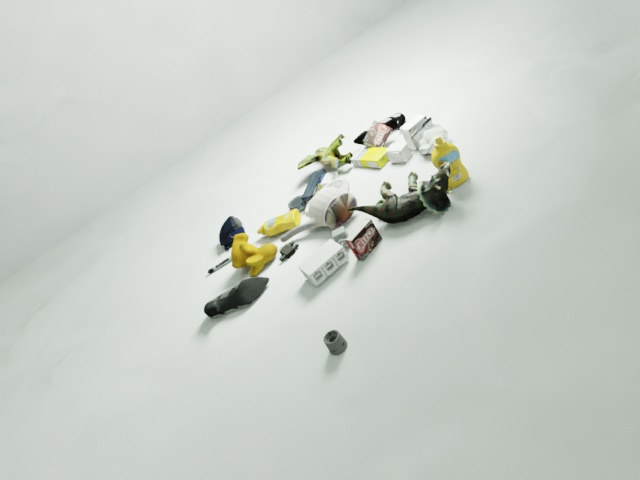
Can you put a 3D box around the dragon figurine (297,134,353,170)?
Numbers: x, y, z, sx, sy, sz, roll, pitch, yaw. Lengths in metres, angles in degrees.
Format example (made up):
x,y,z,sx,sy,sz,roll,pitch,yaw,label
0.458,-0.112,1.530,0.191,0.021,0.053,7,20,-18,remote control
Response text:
x,y,z,sx,sy,sz,roll,pitch,yaw,label
0.010,-0.354,2.288,0.241,0.121,0.418,-20,18,22,dragon figurine

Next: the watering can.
x,y,z,sx,sy,sz,roll,pitch,yaw,label
0.006,-0.099,1.971,0.350,0.102,0.226,-50,33,-10,watering can

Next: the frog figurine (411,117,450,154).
x,y,z,sx,sy,sz,roll,pitch,yaw,label
0.449,-0.379,2.000,0.139,0.120,0.161,-35,65,-20,frog figurine
